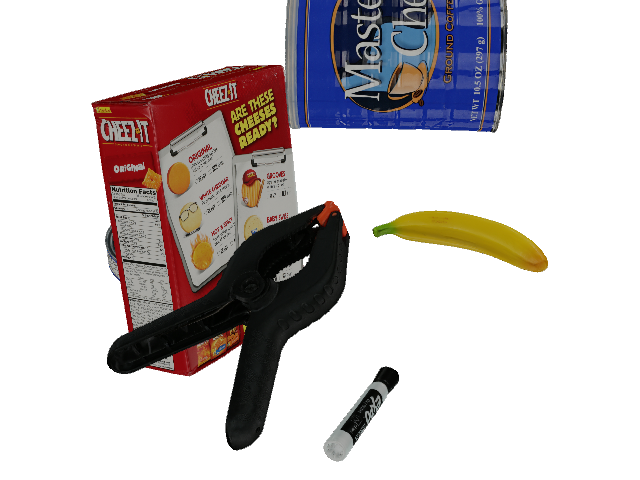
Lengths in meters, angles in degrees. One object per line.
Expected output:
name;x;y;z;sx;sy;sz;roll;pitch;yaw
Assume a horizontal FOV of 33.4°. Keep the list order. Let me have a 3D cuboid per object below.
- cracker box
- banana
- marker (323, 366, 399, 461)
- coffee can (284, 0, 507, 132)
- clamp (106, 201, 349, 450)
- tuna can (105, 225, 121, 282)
cracker box;-0.091;-0.022;0.857;0.072;0.214;0.163;5;20;34
banana;0.158;-0.001;1.154;0.198;0.037;0.069;10;38;29
marker;0.035;0.134;0.848;0.020;0.020;0.121;0;23;27
coffee can;0.050;-0.126;0.722;0.140;0.103;0.103;1;0;3
clamp;-0.035;0.047;0.645;0.120;0.171;0.039;37;-19;34
tuna can;-0.167;0.008;1.048;0.086;0.034;0.086;2;45;-2
